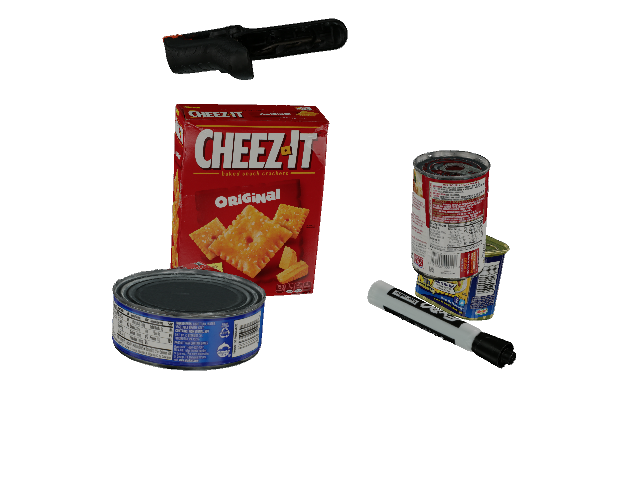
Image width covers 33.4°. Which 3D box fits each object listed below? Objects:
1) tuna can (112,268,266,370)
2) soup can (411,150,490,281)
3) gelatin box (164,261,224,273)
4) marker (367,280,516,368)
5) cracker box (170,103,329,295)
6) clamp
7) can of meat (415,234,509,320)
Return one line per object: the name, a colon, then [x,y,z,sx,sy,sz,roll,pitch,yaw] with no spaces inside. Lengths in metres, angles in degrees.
tuna can: [-0.074,0.044,0.603,0.086,0.034,0.086,4,14,-1]
soup can: [0.116,-0.022,0.959,0.068,0.102,0.068,-1,24,0]
gelatin box: [-0.123,0.050,0.977,0.089,0.030,0.073,-15,25,-39]
marker: [0.084,0.058,0.743,0.121,0.020,0.020,25,16,37]
cracker box: [-0.083,-0.042,1.204,0.164,0.214,0.072,-1,23,-16]
clamp: [-0.063,-0.161,0.884,0.120,0.039,0.172,-16,21,-34]
can of meat: [0.155,0.034,1.189,0.057,0.084,0.102,-7,23,-37]
